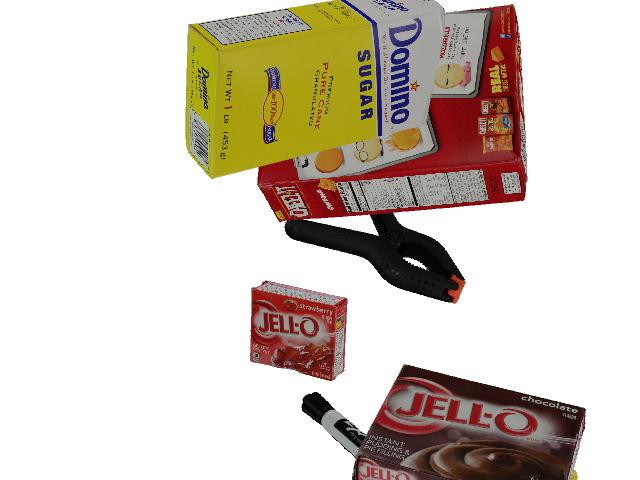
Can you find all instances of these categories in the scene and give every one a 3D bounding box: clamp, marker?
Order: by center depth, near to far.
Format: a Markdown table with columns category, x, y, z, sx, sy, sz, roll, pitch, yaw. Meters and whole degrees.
| category | x | y | z | sx | sy | sz | roll | pitch | yaw |
| --- | --- | --- | --- | --- | --- | --- | --- | --- | --- |
| marker | 0.026 | 0.148 | 0.787 | 0.020 | 0.020 | 0.121 | 0 | 26 | -42 |
| clamp | 0.072 | 0.008 | 1.240 | 0.164 | 0.036 | 0.210 | -24 | 53 | -40 |

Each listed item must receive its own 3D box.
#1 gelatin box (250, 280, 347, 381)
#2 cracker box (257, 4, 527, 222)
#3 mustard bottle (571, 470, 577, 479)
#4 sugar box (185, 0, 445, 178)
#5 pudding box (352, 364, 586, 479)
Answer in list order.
| category | x | y | z | sx | sy | sz | roll | pitch | yaw |
| --- | --- | --- | --- | --- | --- | --- | --- | --- | --- |
| gelatin box | -0.021 | 0.082 | 0.976 | 0.089 | 0.073 | 0.030 | 11 | 19 | 25 |
| cracker box | 0.063 | -0.106 | 0.901 | 0.214 | 0.164 | 0.072 | -5 | -32 | 14 |
| mustard bottle | 0.138 | 0.207 | 1.004 | 0.096 | 0.058 | 0.192 | -16 | 24 | -36 |
| sugar box | -0.002 | -0.106 | 0.700 | 0.175 | 0.093 | 0.048 | -16 | 42 | -27 |
| pudding box | 0.085 | 0.119 | 0.600 | 0.114 | 0.039 | 0.090 | 14 | 32 | 16 |
